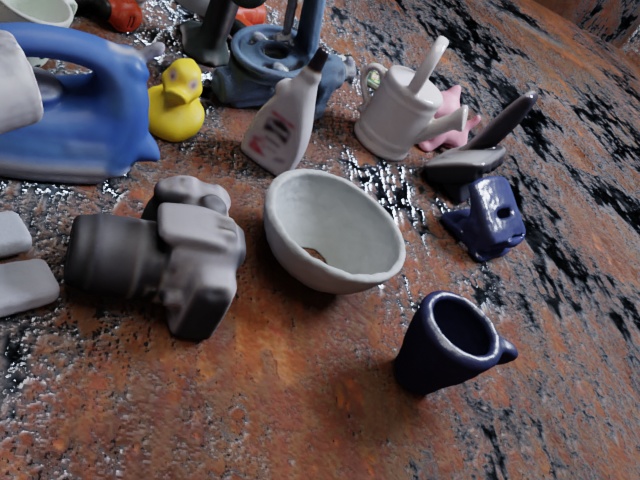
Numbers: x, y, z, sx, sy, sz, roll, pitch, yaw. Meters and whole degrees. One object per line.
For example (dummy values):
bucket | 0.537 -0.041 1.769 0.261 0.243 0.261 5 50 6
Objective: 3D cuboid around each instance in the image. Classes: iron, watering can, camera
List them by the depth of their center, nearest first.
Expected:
camera | -0.143 0.000 0.501 0.137 0.100 0.143 11 42 -28
iron | -0.272 -0.142 0.529 0.259 0.141 0.118 -1 49 -38
watering can | 0.147 -0.223 0.889 0.173 0.194 0.101 21 38 -16

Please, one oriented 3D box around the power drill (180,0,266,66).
power drill | -0.136 -0.374 0.833 0.076 0.208 0.229 8 44 -30

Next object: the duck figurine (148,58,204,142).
duck figurine | -0.170 -0.181 0.695 0.078 0.086 0.104 22 38 -16

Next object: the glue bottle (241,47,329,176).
glue bottle | -0.034 -0.160 0.701 0.078 0.173 0.037 33 37 0

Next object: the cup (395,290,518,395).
cup | 0.130 0.117 0.581 0.118 0.095 0.091 21 39 -17

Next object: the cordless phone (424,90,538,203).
cordless phone | 0.261 -0.161 0.912 0.094 0.185 0.148 41 37 10

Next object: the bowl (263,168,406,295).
bowl | 0.006 0.002 0.632 0.168 0.074 0.167 21 39 -17

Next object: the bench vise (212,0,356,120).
bench vise | -0.030 -0.278 0.796 0.121 0.219 0.208 47 39 17

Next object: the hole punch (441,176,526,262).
hole punch | 0.255 -0.033 0.843 0.109 0.091 0.101 -13 56 -44

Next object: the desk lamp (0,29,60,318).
desk lamp | -0.266 -0.035 0.355 0.204 0.213 0.117 -17 59 -46

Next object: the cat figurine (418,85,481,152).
cat figurine | 0.221 -0.209 0.991 0.128 0.117 0.067 11 42 -27
